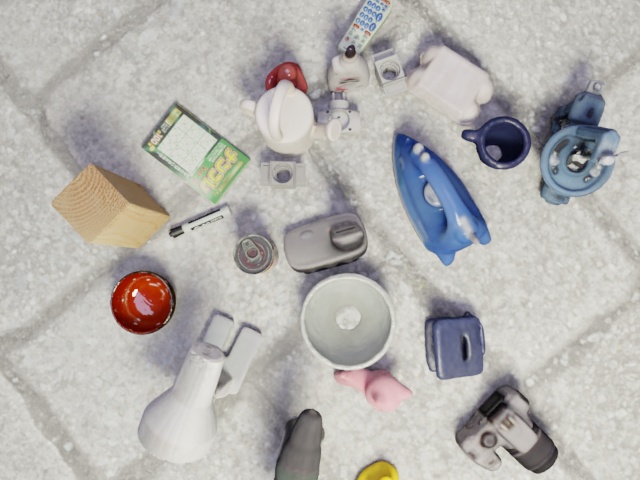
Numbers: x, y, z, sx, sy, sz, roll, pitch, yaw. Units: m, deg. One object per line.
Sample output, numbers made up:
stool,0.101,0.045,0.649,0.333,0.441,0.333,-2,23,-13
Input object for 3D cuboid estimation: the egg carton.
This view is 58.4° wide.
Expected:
egg carton,0.233,-0.279,1.032,0.150,0.069,0.107,33,88,3

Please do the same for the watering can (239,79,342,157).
watering can,-0.052,-0.209,0.973,0.173,0.194,0.101,-5,87,1

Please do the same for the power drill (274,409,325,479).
power drill,-0.037,0.367,0.936,0.075,0.208,0.230,13,87,3

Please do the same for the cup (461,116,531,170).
cup,0.300,-0.166,1.012,0.117,0.095,0.092,13,87,2

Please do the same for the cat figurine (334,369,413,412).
cat figurine,0.089,0.251,0.984,0.127,0.118,0.067,25,88,3

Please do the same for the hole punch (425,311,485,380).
hole punch,0.239,0.183,0.997,0.101,0.091,0.109,-4,87,1

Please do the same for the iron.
iron,0.200,-0.088,0.987,0.118,0.141,0.258,-30,87,0

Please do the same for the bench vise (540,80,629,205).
bench vise,0.430,-0.170,0.946,0.121,0.220,0.207,-2,87,2

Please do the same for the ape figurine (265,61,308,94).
ape figurine,-0.059,-0.289,1.028,0.078,0.092,0.076,25,88,3

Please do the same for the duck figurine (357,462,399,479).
duck figurine,0.098,0.445,0.990,0.077,0.086,0.104,33,88,3

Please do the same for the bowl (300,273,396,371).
bowl,0.049,0.141,1.012,0.167,0.075,0.167,0,87,1

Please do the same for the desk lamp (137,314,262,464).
desk lamp,-0.195,0.237,0.944,0.118,0.213,0.203,23,88,3

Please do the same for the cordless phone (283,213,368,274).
cordless phone,0.009,0.003,0.965,0.147,0.185,0.094,-19,87,1

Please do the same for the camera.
camera,0.330,0.347,0.982,0.137,0.101,0.143,44,89,3

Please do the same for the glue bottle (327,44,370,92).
glue bottle,0.050,-0.298,0.985,0.078,0.173,0.037,-10,87,1
